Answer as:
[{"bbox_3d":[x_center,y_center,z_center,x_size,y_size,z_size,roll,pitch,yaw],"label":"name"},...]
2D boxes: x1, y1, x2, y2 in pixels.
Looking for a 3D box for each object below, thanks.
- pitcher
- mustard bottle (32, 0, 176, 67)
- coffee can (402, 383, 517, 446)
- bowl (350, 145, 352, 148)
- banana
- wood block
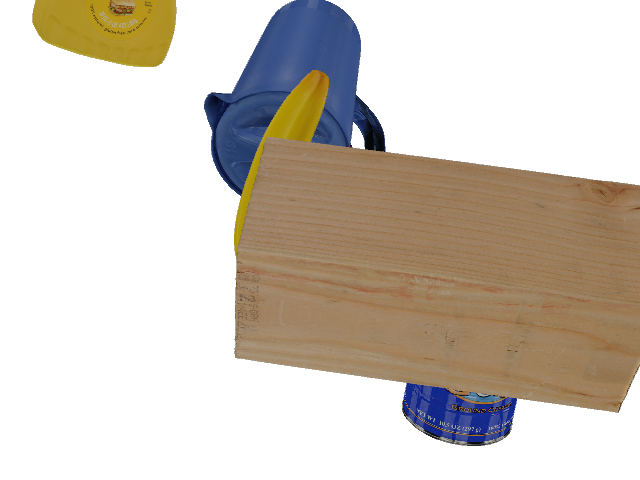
[{"bbox_3d":[-0.014,-0.144,1.090,0.145,0.149,0.242,-8,35,16],"label":"pitcher"},{"bbox_3d":[-0.126,-0.218,0.728,0.096,0.192,0.058,10,25,-29],"label":"mustard bottle"},{"bbox_3d":[0.133,0.096,0.951,0.103,0.140,0.103,6,23,-3],"label":"coffee can"},{"bbox_3d":[-0.042,-0.083,1.268,0.162,0.055,0.162,-2,36,1],"label":"bowl"},{"bbox_3d":[-0.031,-0.039,0.814,0.070,0.197,0.037,-19,-40,42],"label":"banana"},{"bbox_3d":[0.064,0.018,0.570,0.206,0.090,0.090,8,-44,3],"label":"wood block"}]
